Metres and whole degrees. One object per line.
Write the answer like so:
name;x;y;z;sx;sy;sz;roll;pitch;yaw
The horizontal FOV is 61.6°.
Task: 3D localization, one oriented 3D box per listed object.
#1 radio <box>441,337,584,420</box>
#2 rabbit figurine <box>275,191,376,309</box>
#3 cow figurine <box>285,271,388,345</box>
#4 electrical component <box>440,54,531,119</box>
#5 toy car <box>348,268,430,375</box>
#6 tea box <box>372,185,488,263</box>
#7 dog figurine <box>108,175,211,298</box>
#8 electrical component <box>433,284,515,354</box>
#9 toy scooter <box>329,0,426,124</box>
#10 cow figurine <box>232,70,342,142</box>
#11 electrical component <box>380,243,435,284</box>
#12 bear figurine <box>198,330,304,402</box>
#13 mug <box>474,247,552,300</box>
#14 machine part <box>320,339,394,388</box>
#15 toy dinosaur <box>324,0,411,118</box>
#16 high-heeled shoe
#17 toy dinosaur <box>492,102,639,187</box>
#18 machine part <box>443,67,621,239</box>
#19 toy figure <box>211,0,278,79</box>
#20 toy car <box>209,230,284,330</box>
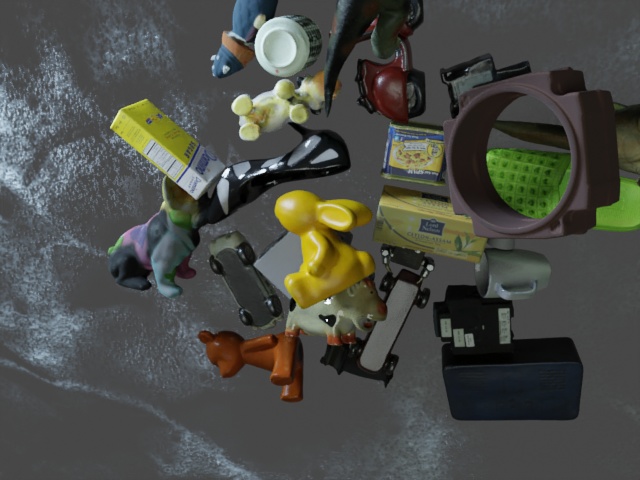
radio;0.339;0.251;0.959;0.230;0.073;0.131;-5;114;15
rabbit figurine;-0.002;-0.002;0.819;0.162;0.122;0.173;-32;86;29
cow figurine;0.031;0.116;0.930;0.195;0.085;0.127;0;89;39
electrical component;0.238;-0.227;0.772;0.119;0.048;0.074;-17;110;18
toy car;0.123;0.145;0.955;0.089;0.053;0.202;23;101;5
tea box;0.174;-0.028;0.849;0.170;0.098;0.068;10;117;6
dog figurine;-0.278;-0.023;0.942;0.192;0.108;0.219;13;112;8
electrical component;0.265;0.136;0.930;0.134;0.058;0.114;-3;112;13
toy scooter;0.084;-0.257;0.775;0.135;0.075;0.183;-3;110;12
cow figurine;-0.048;-0.207;0.824;0.167;0.098;0.068;-20;101;1
electrical component;0.153;0.024;0.906;0.102;0.045;0.078;24;118;0
bear figurine;-0.133;0.230;1.015;0.196;0.132;0.120;-4;140;6
mug;0.314;0.055;0.859;0.107;0.110;0.080;-4;115;-1
machine part;0.074;0.230;1.019;0.139;0.039;0.084;20;120;2
toy dinosaur;0.079;-0.356;0.634;0.131;0.192;0.404;18;88;15
high-heeled shoe;-0.066;-0.083;0.852;0.248;0.086;0.145;-49;64;9
toy dinosaur;0.433;-0.130;0.692;0.472;0.198;0.104;10;115;15
machine part;0.260;-0.103;0.685;0.202;0.087;0.200;1;101;52
toy figure;-0.112;-0.306;0.798;0.058;0.064;0.154;24;117;-18
toy car;-0.134;0.079;0.985;0.073;0.056;0.201;-21;110;13
